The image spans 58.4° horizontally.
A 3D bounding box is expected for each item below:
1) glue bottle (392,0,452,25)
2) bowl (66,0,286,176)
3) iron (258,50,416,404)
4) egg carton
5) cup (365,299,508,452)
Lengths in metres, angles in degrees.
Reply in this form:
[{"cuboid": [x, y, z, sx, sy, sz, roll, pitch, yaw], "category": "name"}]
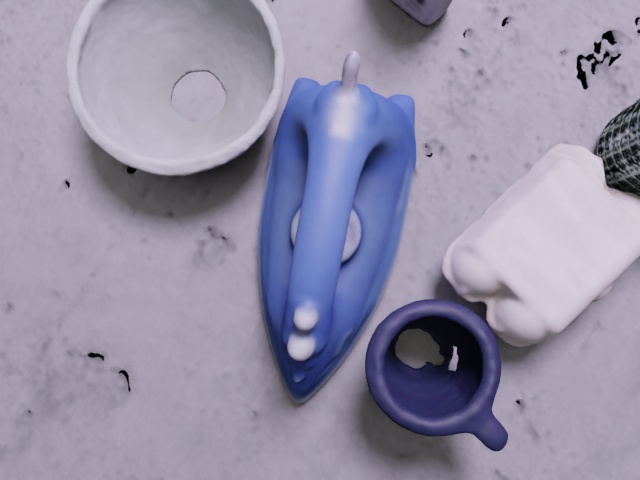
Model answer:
[{"cuboid": [0.072, -0.221, 0.407, 0.078, 0.173, 0.037, 43, 89, 5], "category": "glue bottle"}, {"cuboid": [-0.107, -0.128, 0.458, 0.167, 0.075, 0.167, 0, 86, 3], "category": "bowl"}, {"cuboid": [0.004, 0.001, 0.411, 0.118, 0.141, 0.258, 9, 87, 3], "category": "iron"}, {"cuboid": [0.174, 0.005, 0.439, 0.150, 0.069, 0.107, -44, 85, -1], "category": "egg carton"}, {"cuboid": [0.087, 0.098, 0.424, 0.092, 0.095, 0.118, -42, 85, -1], "category": "cup"}]
